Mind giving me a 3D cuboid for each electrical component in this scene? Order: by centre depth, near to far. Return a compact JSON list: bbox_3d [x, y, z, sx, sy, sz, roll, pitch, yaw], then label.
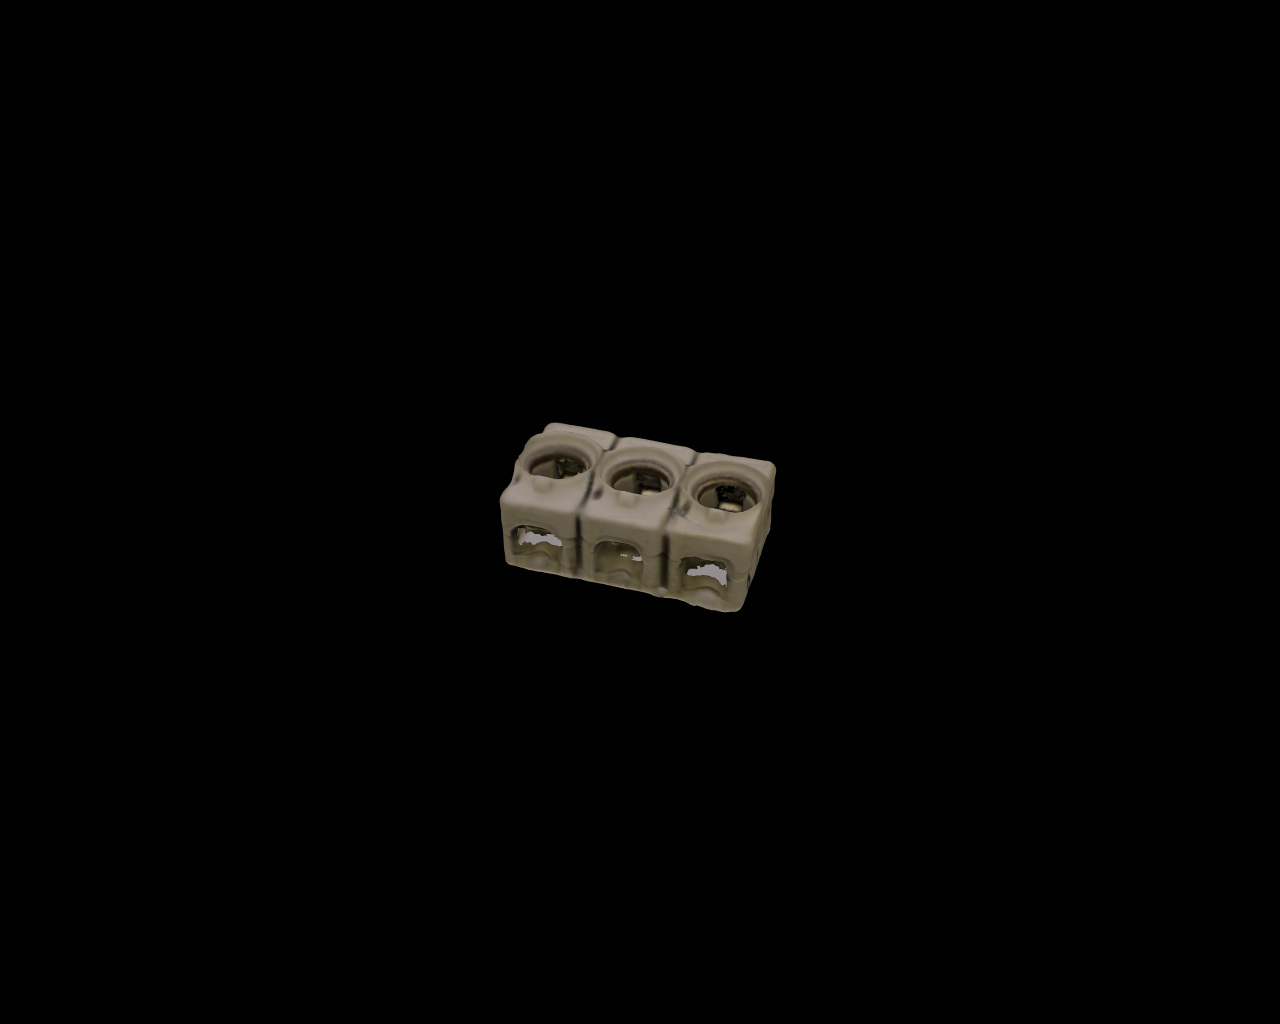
[{"bbox_3d":[0.001,-0.003,0.650,0.150,0.061,0.090,11,40,13],"label":"electrical component"}]
